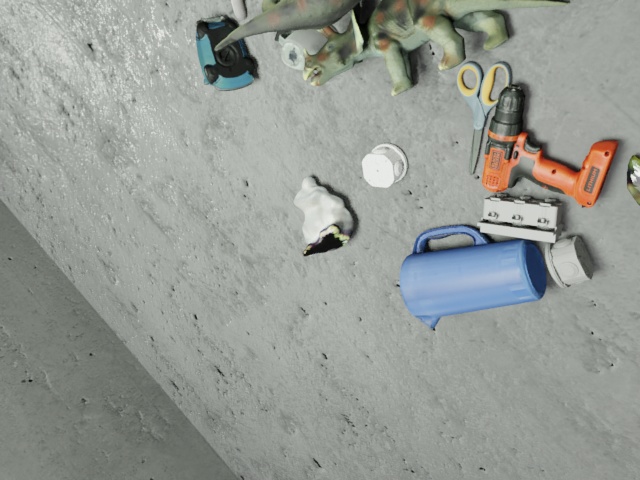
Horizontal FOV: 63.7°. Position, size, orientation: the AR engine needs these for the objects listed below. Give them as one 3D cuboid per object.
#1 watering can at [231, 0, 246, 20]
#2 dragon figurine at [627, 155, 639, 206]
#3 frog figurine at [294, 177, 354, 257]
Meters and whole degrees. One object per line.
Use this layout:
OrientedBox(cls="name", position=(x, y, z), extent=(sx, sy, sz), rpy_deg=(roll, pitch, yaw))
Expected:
OrientedBox(cls="watering can", position=(-0.165, -0.584, 0.929), extent=(0.223, 0.106, 0.341), rpy_deg=(-12, 135, 28))
OrientedBox(cls="dragon figurine", position=(0.528, -0.085, 0.671), extent=(0.241, 0.124, 0.407), rpy_deg=(-12, 107, 52))
OrientedBox(cls="frog figurine", position=(0.003, -0.058, 1.143), extent=(0.134, 0.123, 0.163), rpy_deg=(118, 144, -52))
